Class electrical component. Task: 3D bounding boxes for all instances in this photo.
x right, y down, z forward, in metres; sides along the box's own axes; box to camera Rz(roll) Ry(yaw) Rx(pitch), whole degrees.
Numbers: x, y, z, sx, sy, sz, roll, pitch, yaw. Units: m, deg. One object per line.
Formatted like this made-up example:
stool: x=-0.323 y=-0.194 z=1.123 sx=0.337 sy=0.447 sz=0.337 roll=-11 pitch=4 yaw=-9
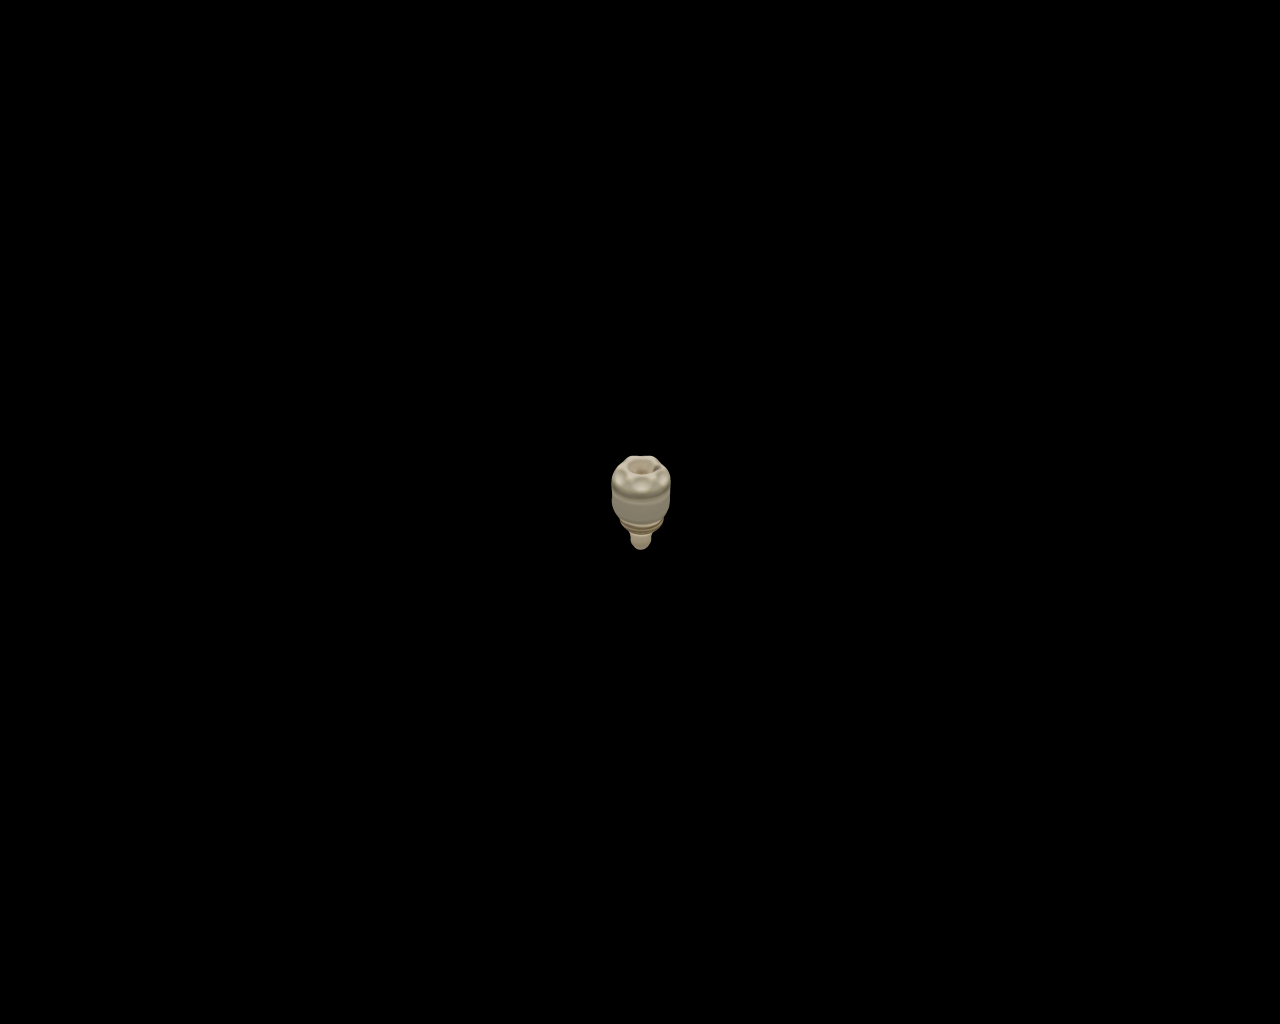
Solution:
electrical component: x=0.001 y=-0.003 z=0.650 sx=0.035 sy=0.061 sz=0.035 roll=0 pitch=35 yaw=0
